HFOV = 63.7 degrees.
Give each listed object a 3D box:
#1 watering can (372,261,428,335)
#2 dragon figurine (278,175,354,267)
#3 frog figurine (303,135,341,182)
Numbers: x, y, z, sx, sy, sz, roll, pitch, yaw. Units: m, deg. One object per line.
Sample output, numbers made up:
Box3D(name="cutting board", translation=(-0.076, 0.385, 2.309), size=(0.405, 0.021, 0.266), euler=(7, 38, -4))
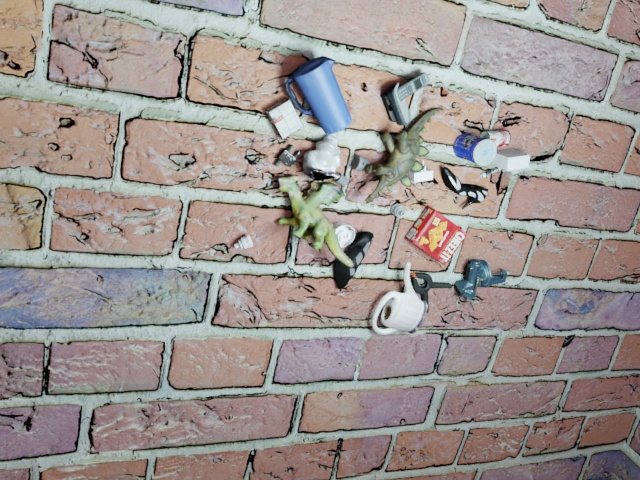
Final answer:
Box3D(name="watering can", translation=(0.353, 0.261, 2.134), size=(0.223, 0.106, 0.343), euler=(20, 107, -25))
Box3D(name="dragon figurine", translation=(0.006, -0.094, 1.866), size=(0.408, 0.123, 0.243), euler=(31, 89, -16))
Box3D(name="frog figurine", translation=(0.008, -0.294, 1.831), size=(0.137, 0.121, 0.162), euler=(6, 71, -14))
